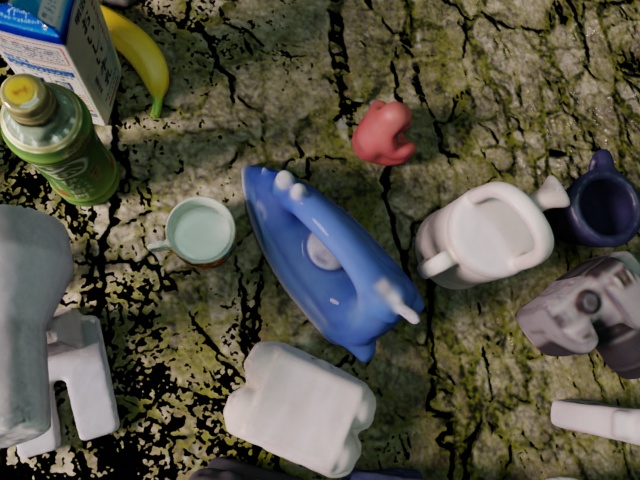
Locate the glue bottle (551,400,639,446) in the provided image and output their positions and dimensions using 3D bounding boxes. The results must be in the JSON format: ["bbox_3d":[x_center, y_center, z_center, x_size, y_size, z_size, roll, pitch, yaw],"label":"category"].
[{"bbox_3d":[0.323,0.195,0.604,0.078,0.173,0.037,8,78,-9],"label":"glue bottle"}]

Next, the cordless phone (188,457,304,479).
[{"bbox_3d":[-0.060,0.266,0.513,0.147,0.185,0.094,13,77,-7],"label":"cordless phone"}]

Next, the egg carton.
[{"bbox_3d":[-0.018,0.175,0.598,0.150,0.069,0.107,25,76,-5],"label":"egg carton"}]

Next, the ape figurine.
[{"bbox_3d":[0.079,-0.129,0.661,0.076,0.092,0.078,-13,82,-12],"label":"ape figurine"}]

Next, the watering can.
[{"bbox_3d":[0.183,-0.013,0.606,0.101,0.194,0.173,38,75,-1],"label":"watering can"}]

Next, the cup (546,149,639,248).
[{"bbox_3d":[0.317,-0.043,0.687,0.092,0.095,0.118,7,78,-9],"label":"cup"}]

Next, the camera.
[{"bbox_3d":[0.332,0.098,0.661,0.143,0.100,0.137,-32,87,-14],"label":"camera"}]

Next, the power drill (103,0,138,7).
[{"bbox_3d":[-0.222,-0.355,0.587,0.076,0.208,0.230,-1,80,-10],"label":"power drill"}]

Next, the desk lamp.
[{"bbox_3d":[-0.253,0.090,0.496,0.118,0.213,0.203,-14,82,-12],"label":"desk lamp"}]

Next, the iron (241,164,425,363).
[{"bbox_3d":[0.005,0.002,0.597,0.119,0.141,0.258,-41,89,-15],"label":"iron"}]

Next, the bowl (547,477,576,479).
[{"bbox_3d":[0.247,0.336,0.614,0.167,0.074,0.167,2,79,-10],"label":"bowl"}]

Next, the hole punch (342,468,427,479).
[{"bbox_3d":[0.070,0.293,0.581,0.101,0.091,0.109,5,79,-9],"label":"hole punch"}]
